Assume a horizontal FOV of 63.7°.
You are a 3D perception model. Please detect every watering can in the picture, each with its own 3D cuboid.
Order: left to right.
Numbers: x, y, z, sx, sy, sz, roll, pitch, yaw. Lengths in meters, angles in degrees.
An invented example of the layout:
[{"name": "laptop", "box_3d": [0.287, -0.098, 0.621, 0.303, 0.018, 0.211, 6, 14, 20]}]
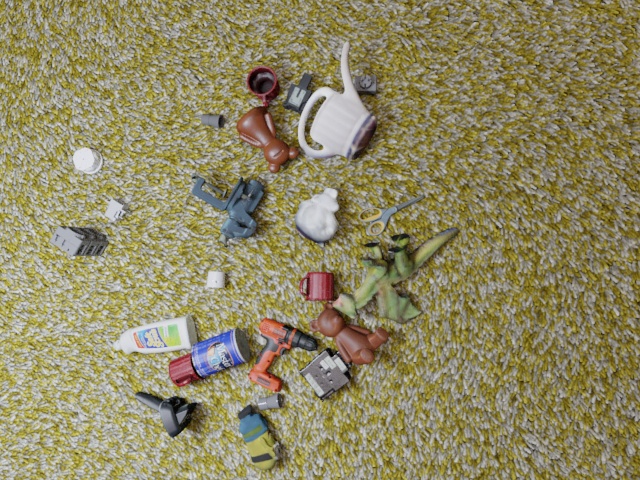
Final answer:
[{"name": "watering can", "box_3d": [0.071, -0.382, 1.514, 0.225, 0.105, 0.343, 33, 109, 9]}]

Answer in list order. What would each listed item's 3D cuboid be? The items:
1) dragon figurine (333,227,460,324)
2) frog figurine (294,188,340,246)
[{"name": "dragon figurine", "box_3d": [0.232, 0.118, 1.480, 0.411, 0.123, 0.240, -13, 103, -9]}, {"name": "frog figurine", "box_3d": [0.005, -0.076, 1.508, 0.139, 0.122, 0.158, 41, 104, 27]}]
